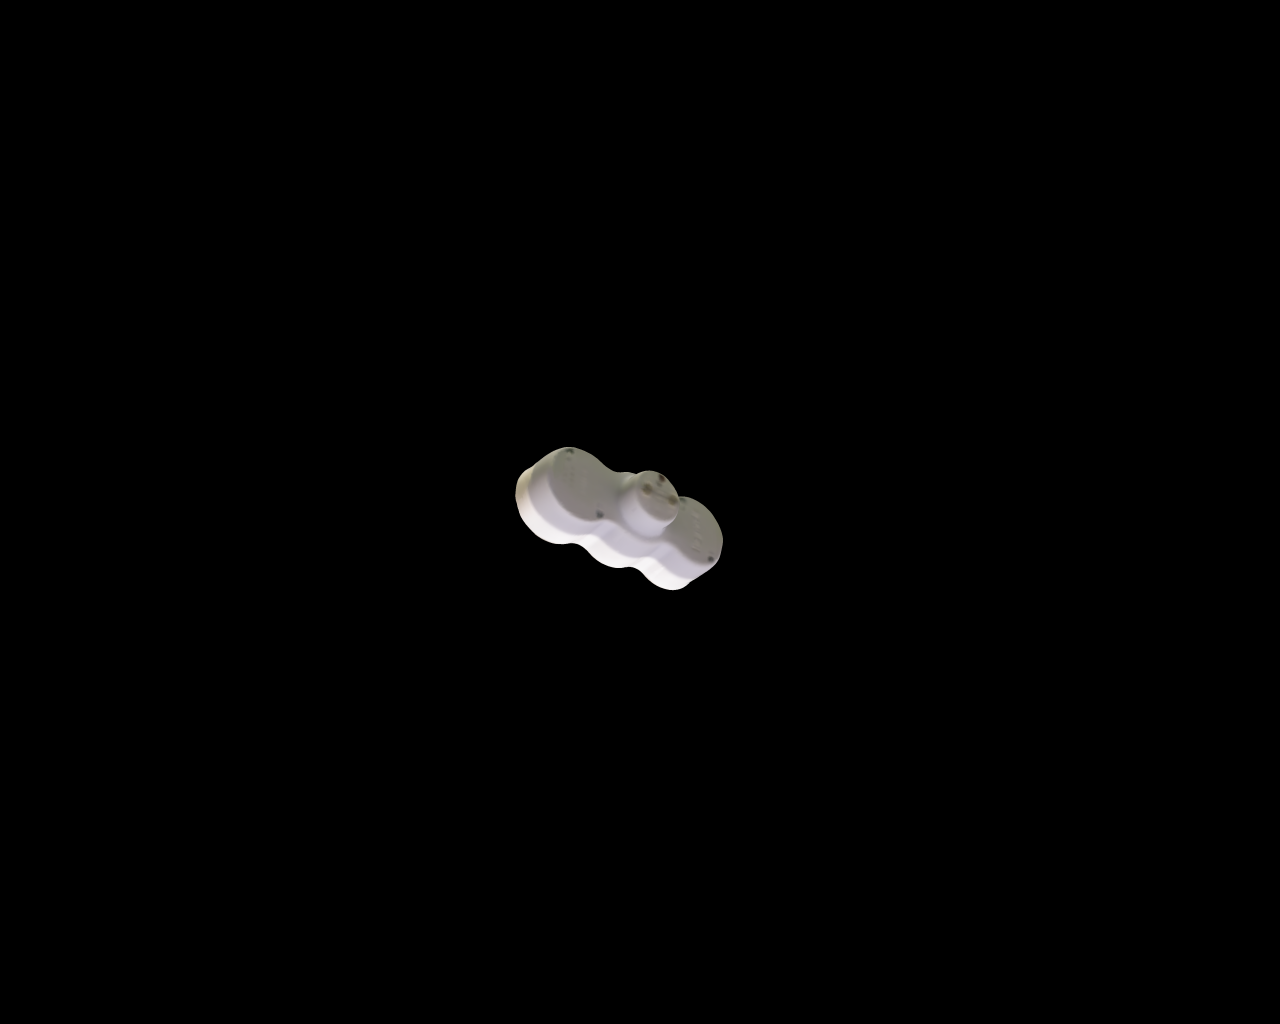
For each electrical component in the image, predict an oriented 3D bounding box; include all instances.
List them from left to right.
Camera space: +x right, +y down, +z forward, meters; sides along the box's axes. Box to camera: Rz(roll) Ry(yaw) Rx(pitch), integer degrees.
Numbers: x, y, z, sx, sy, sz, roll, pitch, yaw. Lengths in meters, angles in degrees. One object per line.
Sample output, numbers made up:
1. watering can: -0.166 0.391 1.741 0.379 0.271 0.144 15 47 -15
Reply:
1. electrical component: 0.001 -0.003 0.650 0.138 0.052 0.073 24 -41 -31
